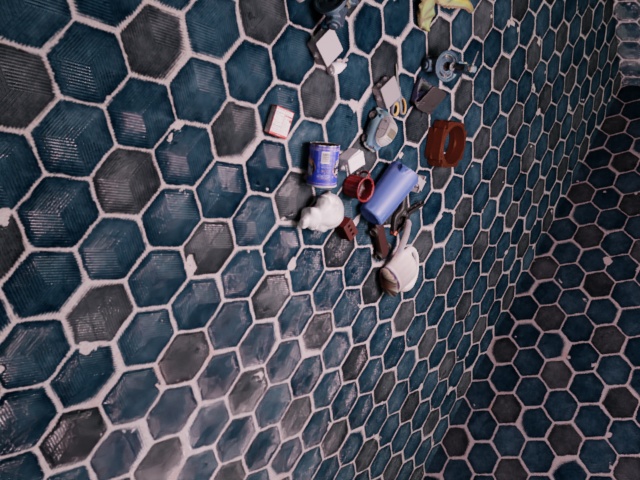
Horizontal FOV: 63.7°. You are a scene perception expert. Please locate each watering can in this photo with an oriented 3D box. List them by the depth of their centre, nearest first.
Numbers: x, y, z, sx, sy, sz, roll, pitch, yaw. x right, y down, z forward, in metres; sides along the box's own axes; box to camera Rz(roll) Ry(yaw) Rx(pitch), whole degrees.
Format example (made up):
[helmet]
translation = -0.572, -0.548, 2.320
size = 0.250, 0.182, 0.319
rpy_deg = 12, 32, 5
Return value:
[watering can]
translation = 0.339, 0.097, 2.187
size = 0.228, 0.105, 0.340
rpy_deg = -38, 130, -30

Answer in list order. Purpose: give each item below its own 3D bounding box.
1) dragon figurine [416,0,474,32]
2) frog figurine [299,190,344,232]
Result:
[dragon figurine]
translation = 0.449, -0.914, 1.971
size = 0.406, 0.124, 0.242
rpy_deg = 29, 100, -46
[frog figurine]
translation = 0.005, -0.089, 1.761
size = 0.162, 0.124, 0.134
rpy_deg = -31, 146, -49
